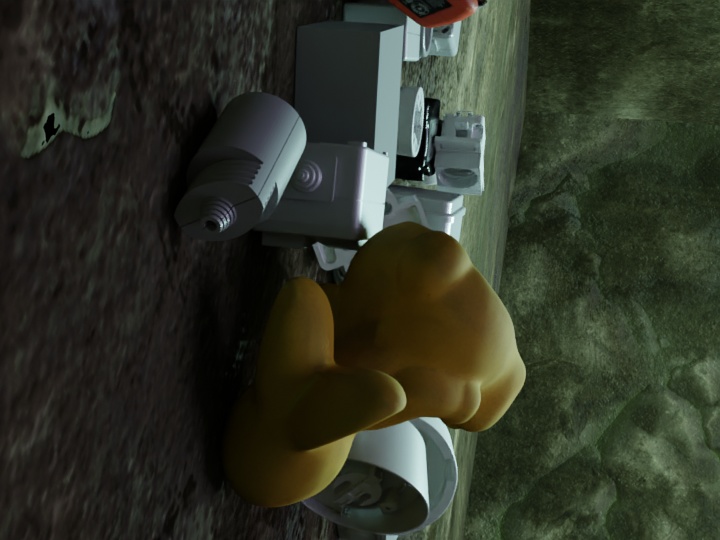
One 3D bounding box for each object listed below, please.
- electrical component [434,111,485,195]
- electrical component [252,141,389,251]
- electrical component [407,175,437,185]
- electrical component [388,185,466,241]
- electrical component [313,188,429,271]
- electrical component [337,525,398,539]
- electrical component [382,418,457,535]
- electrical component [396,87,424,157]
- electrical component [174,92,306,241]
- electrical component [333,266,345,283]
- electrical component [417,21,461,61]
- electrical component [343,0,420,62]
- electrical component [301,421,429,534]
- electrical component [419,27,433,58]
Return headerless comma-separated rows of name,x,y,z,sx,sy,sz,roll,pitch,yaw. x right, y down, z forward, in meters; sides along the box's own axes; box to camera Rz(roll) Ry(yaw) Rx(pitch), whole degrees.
electrical component,0.094,-0.109,0.997,0.081,0.042,0.063,76,22,-61
electrical component,-0.023,-0.042,0.613,0.096,0.062,0.061,-11,107,-79
electrical component,0.068,-0.115,1.127,0.040,0.040,0.046,-55,143,-69
electrical component,0.049,-0.041,0.955,0.113,0.078,0.057,-33,131,-77
electrical component,0.004,-0.030,0.749,0.057,0.078,0.058,-118,-172,-75
electrical component,0.011,0.209,0.969,0.080,0.051,0.080,6,90,-80
electrical component,0.026,0.154,0.878,0.060,0.108,0.108,-69,162,-74
electrical component,0.023,-0.119,0.856,0.055,0.047,0.055,6,90,-79
electrical component,-0.055,-0.043,0.490,0.081,0.043,0.043,-71,163,-51
electrical component,0.000,0.000,0.813,0.062,0.048,0.048,63,34,-60
electrical component,0.056,-0.225,0.932,0.061,0.062,0.096,39,58,-78
electrical component,0.017,-0.192,0.784,0.066,0.047,0.076,-44,137,-75
electrical component,0.000,0.143,0.750,0.064,0.099,0.099,-80,171,-51
electrical component,0.032,-0.197,0.859,0.055,0.047,0.055,6,90,-79
